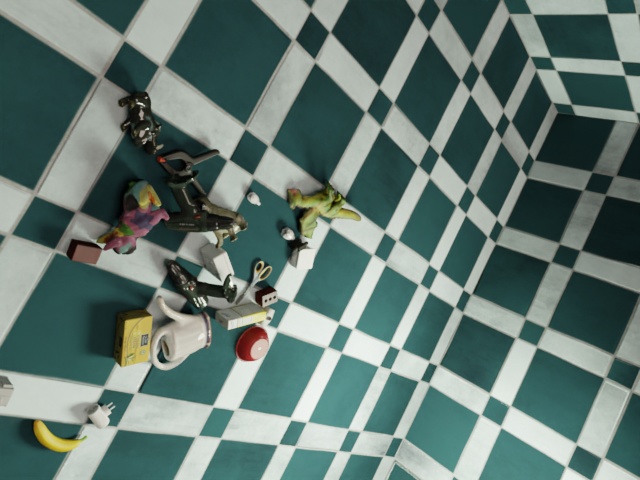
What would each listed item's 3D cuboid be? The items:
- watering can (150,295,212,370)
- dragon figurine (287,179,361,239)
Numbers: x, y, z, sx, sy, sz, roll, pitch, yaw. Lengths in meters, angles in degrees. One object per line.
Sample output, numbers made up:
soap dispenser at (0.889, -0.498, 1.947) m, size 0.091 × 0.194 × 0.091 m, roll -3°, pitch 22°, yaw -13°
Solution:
watering can at (-0.480, 0.308, 1.786) m, size 0.226 × 0.105 × 0.340 m, roll -16°, pitch 131°, yaw -40°
dragon figurine at (0.007, -0.108, 2.153) m, size 0.243 × 0.124 × 0.404 m, roll -45°, pitch 132°, yaw 1°
